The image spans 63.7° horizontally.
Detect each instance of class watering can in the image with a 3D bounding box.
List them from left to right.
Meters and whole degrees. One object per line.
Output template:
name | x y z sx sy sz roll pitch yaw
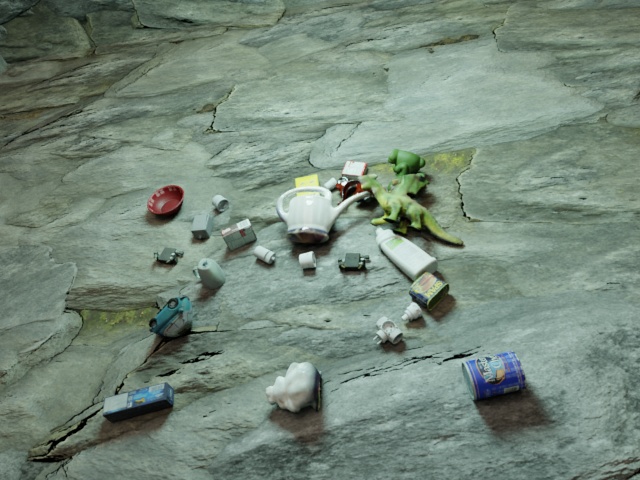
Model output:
watering can | 0.006 -0.094 1.867 0.347 0.102 0.228 1 67 10

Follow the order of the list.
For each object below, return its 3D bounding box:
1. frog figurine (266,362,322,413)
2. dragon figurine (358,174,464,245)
frog figurine | -0.077 0.419 1.472 0.159 0.120 0.140 2 70 1
dragon figurine | 0.321 -0.135 1.815 0.411 0.120 0.247 17 67 6
